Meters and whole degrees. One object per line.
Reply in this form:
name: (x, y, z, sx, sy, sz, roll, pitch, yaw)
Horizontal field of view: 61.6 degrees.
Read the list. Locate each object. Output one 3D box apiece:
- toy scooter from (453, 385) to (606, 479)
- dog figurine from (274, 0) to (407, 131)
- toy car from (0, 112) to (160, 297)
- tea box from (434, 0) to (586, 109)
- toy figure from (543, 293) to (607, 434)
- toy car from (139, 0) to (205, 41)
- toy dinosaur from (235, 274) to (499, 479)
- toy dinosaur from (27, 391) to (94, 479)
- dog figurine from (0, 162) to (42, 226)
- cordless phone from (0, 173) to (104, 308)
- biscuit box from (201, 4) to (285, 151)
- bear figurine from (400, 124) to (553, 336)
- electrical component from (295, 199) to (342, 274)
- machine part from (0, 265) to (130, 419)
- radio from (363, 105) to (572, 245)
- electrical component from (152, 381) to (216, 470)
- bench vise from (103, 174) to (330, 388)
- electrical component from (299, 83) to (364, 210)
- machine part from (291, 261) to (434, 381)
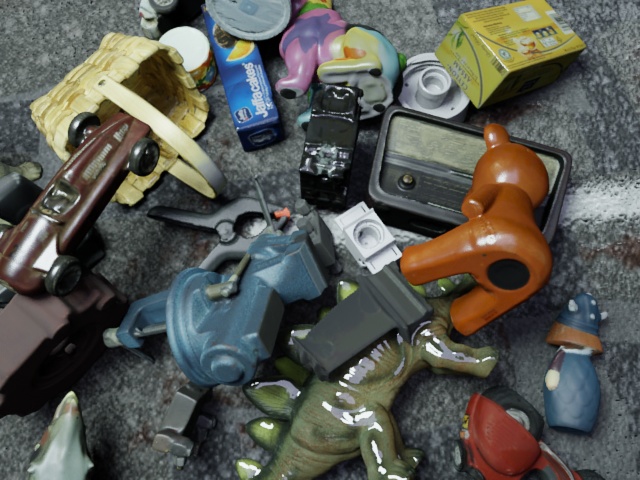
toy scooter: (0.205, 0.253, 0.558, 0.135, 0.075, 0.184, -43, 82, -10)
dog figurine: (0.015, -0.266, 0.695, 0.192, 0.108, 0.219, -8, 67, 24)
toy car: (-0.234, -0.042, 0.509, 0.089, 0.053, 0.202, 25, 73, 13)
tea box: (0.242, -0.239, 0.680, 0.169, 0.068, 0.098, -23, 72, -29)
toy figure: (0.282, 0.133, 0.600, 0.058, 0.064, 0.154, -4, 62, 40)
toy car: (-0.175, -0.356, 0.751, 0.056, 0.073, 0.202, 40, 77, 8)
toy dinosaur: (0.029, 0.172, 0.575, 0.199, 0.105, 0.471, 38, 75, 21)
toy dinosaur: (-0.187, 0.351, 0.503, 0.131, 0.192, 0.404, -32, 90, -24)
dog figurine: (-0.424, -0.065, 0.606, 0.121, 0.190, 0.172, -5, 75, 0)
cordless phone: (-0.333, 0.004, 0.587, 0.146, 0.184, 0.089, -44, 82, -11)
biscuit box: (-0.102, -0.222, 0.714, 0.059, 0.062, 0.202, -17, 73, -3)
bear figurine: (0.171, -0.021, 0.552, 0.120, 0.132, 0.196, 42, 36, -20)
electrical component: (-0.001, -0.002, 0.644, 0.021, 0.093, 0.063, -25, 37, 15)
machine part: (-0.281, 0.107, 0.564, 0.056, 0.179, 0.179, 38, 77, 8)
radio: (0.171, -0.066, 0.654, 0.230, 0.073, 0.131, 16, 74, 6)
electrical component: (-0.140, 0.195, 0.572, 0.045, 0.102, 0.078, 27, 85, 5)
bench vise: (-0.118, 0.065, 0.569, 0.241, 0.128, 0.224, -15, 40, 18)
electrical component: (0.013, -0.102, 0.637, 0.058, 0.134, 0.115, 12, 76, 4)
machine part: (0.040, 0.084, 0.536, 0.139, 0.039, 0.084, -32, 71, -10)
